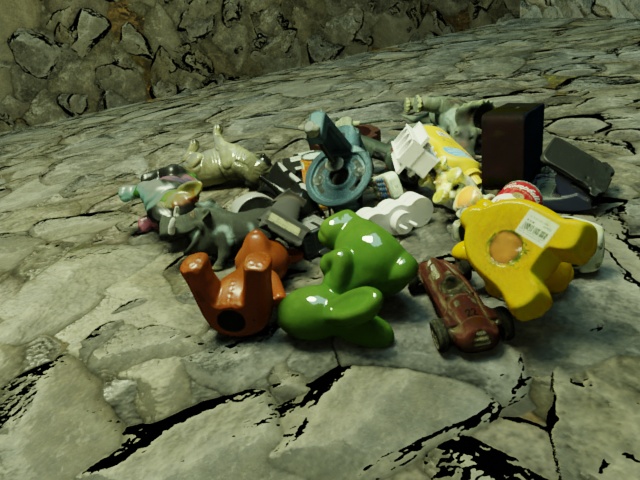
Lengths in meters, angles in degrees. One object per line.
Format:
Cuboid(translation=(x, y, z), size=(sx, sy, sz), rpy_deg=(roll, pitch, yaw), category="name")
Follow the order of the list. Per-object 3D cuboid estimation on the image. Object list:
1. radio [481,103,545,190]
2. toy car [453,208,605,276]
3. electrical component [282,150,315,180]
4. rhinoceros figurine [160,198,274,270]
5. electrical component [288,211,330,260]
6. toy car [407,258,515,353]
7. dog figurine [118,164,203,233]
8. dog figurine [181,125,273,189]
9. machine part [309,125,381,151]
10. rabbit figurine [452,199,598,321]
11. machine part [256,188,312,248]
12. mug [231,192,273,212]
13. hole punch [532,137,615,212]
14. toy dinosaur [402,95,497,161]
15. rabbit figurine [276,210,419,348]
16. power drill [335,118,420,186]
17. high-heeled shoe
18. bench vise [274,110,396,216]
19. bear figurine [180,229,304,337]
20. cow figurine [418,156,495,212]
Cuboid(translation=(0.346, -0.170, 0.955), size=(0.073, 0.131, 0.229), rpy_deg=(6, 20, 30), category="radio")
Cuboid(translation=(0.277, -0.001, 0.732), size=(0.202, 0.073, 0.056), rpy_deg=(12, 35, 38), category="toy car")
Cuboid(translation=(-0.020, -0.151, 1.169), size=(0.115, 0.058, 0.134), rpy_deg=(-9, 25, -3), category="electrical component")
Cuboid(translation=(-0.164, -0.013, 0.876), size=(0.190, 0.112, 0.073), rpy_deg=(-2, 27, -2), category="rhinoceros figurine")
Cuboid(translation=(-0.002, -0.003, 0.868), size=(0.075, 0.047, 0.119), rpy_deg=(-21, 26, -20), category="electrical component")
Cuboid(translation=(0.163, 0.067, 0.662), size=(0.089, 0.053, 0.202), rpy_deg=(-12, 26, 1), category="toy car")
Cuboid(translation=(-0.261, -0.077, 1.016), size=(0.219, 0.108, 0.191), rpy_deg=(2, 31, 39), category="dog figurine")
Cuboid(translation=(-0.213, -0.153, 1.216), size=(0.172, 0.121, 0.191), rpy_deg=(-48, 52, -2), category="dog figurine")
Cuboid(translation=(0.061, -0.233, 1.311), size=(0.179, 0.056, 0.179), rpy_deg=(-8, 27, 4), category="machine part")
Cuboid(translation=(0.235, 0.023, 0.634), size=(0.163, 0.121, 0.173), rpy_deg=(29, 6, 42), category="rabbit figurine")
Cuboid(translation=(-0.053, -0.036, 0.834), size=(0.084, 0.039, 0.139), rpy_deg=(23, 26, -10), category="machine part")
Cuboid(translation=(-0.132, -0.041, 0.971), size=(0.109, 0.080, 0.107), rpy_deg=(-31, 20, -9), category="mug")
Cuboid(translation=(0.407, -0.094, 0.885), size=(0.116, 0.092, 0.142), rpy_deg=(33, 39, 16), category="hole punch")
Cuboid(translation=(0.303, -0.289, 1.280), size=(0.192, 0.131, 0.405), rpy_deg=(4, 22, 1), category="toy dinosaur")
Cuboid(translation=(0.032, 0.071, 0.668), size=(0.170, 0.121, 0.159), rpy_deg=(-39, 41, -15), category="rabbit figurine")
Cuboid(translation=(0.111, -0.184, 1.108), size=(0.207, 0.085, 0.232), rpy_deg=(13, 24, 5), category="power drill")
Cuboid(translation=(-0.050, -0.079, 1.040), size=(0.145, 0.086, 0.249), rpy_deg=(35, 4, -1), category="high-heeled shoe")
Cuboid(translation=(0.032, -0.146, 0.910), size=(0.129, 0.240, 0.223), rpy_deg=(2, 69, 26), category="bench vise")
Cuboid(translation=(-0.093, 0.035, 0.736), size=(0.120, 0.131, 0.196), rpy_deg=(1, 33, 13), category="bear figurine")
Cuboid(translation=(0.237, -0.071, 0.894), size=(0.068, 0.098, 0.167), rpy_deg=(-52, 24, 15), category="cow figurine")
